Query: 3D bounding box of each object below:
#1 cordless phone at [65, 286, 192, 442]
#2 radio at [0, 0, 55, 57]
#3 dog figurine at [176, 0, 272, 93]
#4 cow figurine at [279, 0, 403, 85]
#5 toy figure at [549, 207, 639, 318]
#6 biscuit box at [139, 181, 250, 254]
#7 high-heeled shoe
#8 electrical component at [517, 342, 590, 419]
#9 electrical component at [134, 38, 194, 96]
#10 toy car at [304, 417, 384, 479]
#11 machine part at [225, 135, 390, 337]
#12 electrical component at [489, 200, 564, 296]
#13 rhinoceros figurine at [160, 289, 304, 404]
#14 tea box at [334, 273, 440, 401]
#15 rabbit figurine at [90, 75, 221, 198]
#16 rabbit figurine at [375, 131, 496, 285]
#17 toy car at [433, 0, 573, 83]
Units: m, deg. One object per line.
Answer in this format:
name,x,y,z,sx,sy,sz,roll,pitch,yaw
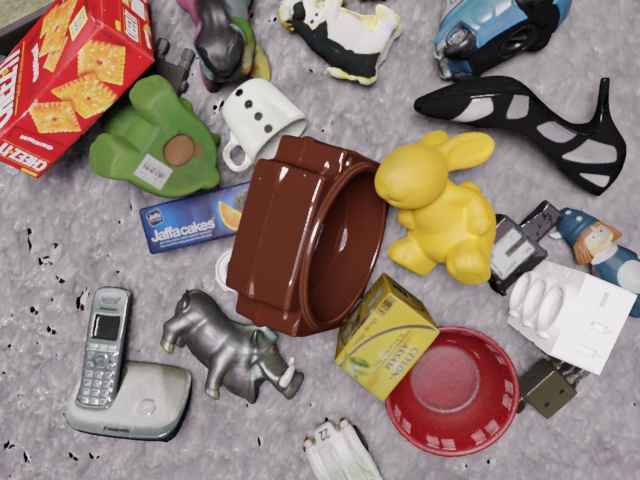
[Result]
cordless phone,-0.235,0.155,0.690,0.147,0.088,0.184,5,86,5
radio,-0.336,-0.335,0.666,0.230,0.073,0.131,-24,92,5
dog figurine,-0.121,-0.293,0.644,0.109,0.192,0.218,-9,127,2
cow figurine,0.008,-0.258,0.651,0.167,0.068,0.098,27,101,3
toy figure,0.346,0.021,0.647,0.064,0.058,0.154,-39,88,-32
biscuit box,-0.118,-0.034,0.675,0.203,0.059,0.062,-13,93,5
high-heeled shoe,0.235,-0.114,0.634,0.249,0.086,0.145,-3,117,4
electrical component,0.275,0.174,0.669,0.078,0.045,0.102,36,99,-27
electrical component,-0.201,-0.207,0.690,0.063,0.021,0.094,23,95,2
toy car,0.053,0.322,0.687,0.073,0.056,0.201,-31,91,6
machine part,-0.001,-0.002,0.592,0.087,0.201,0.201,19,95,28
electrical component,0.236,0.002,0.656,0.075,0.048,0.119,41,95,1
rhinoceros figurine,-0.110,0.141,0.685,0.190,0.073,0.112,37,85,3
tea box,0.072,0.102,0.615,0.068,0.169,0.098,39,97,2
rabbit figurine,-0.191,-0.126,0.638,0.170,0.159,0.121,35,100,43
rabbit figurine,0.132,-0.049,0.595,0.173,0.122,0.162,36,80,-38
toy car,0.198,-0.262,0.624,0.162,0.109,0.103,-27,69,17
